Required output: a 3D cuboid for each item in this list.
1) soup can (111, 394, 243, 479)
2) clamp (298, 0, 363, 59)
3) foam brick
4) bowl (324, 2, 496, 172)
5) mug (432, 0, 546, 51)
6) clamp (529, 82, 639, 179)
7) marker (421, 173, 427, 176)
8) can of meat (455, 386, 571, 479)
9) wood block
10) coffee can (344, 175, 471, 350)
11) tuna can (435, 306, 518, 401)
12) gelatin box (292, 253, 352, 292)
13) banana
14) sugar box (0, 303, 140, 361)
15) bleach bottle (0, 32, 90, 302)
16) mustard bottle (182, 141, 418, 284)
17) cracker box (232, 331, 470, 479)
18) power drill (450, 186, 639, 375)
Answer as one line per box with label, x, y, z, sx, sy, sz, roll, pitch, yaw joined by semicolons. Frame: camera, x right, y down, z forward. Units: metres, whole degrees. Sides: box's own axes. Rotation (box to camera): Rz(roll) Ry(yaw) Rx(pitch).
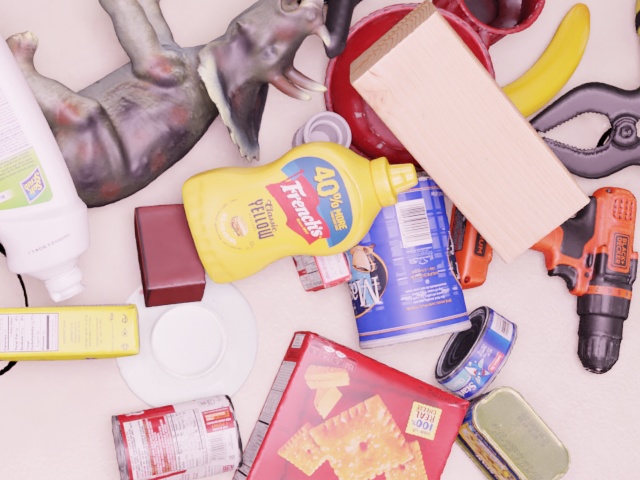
soup can;-0.123;0.175;0.919;0.102;0.069;0.068;-9;86;-15
clamp;0.005;-0.234;0.998;0.120;0.039;0.171;16;55;28
foam brick;-0.132;0.014;0.933;0.051;0.053;0.078;-7;71;-13
bowl;0.084;-0.132;0.975;0.162;0.055;0.162;0;110;1
mug;0.156;-0.220;1.025;0.093;0.082;0.117;12;81;-13
clamp;0.302;-0.099;1.035;0.210;0.036;0.164;-10;102;12
marker;0.156;-0.067;1.040;0.121;0.020;0.020;-12;87;-15
can of meat;0.173;0.184;0.973;0.057;0.084;0.102;-39;82;-15
wood block;0.125;-0.093;0.910;0.091;0.090;0.206;-39;104;14
coffee can;0.073;0.021;0.967;0.102;0.103;0.140;-10;86;-15
tuna can;0.143;0.103;0.984;0.033;0.086;0.086;34;77;-7
gelatin box;-0.006;0.001;0.964;0.030;0.073;0.089;-20;89;-16
banana;0.205;-0.163;1.054;0.197;0.037;0.069;-33;93;-15
sugar box;-0.238;0.078;0.881;0.176;0.093;0.048;-3;83;-9
bleach bottle;-0.256;-0.065;0.825;0.102;0.068;0.251;-24;103;-1
mustard bottle;-0.013;-0.031;0.893;0.192;0.058;0.096;-15;100;11
cracker box;0.016;0.209;0.948;0.164;0.072;0.213;25;79;-10
power drill;0.215;0.027;1.027;0.187;0.057;0.184;11;79;-15
